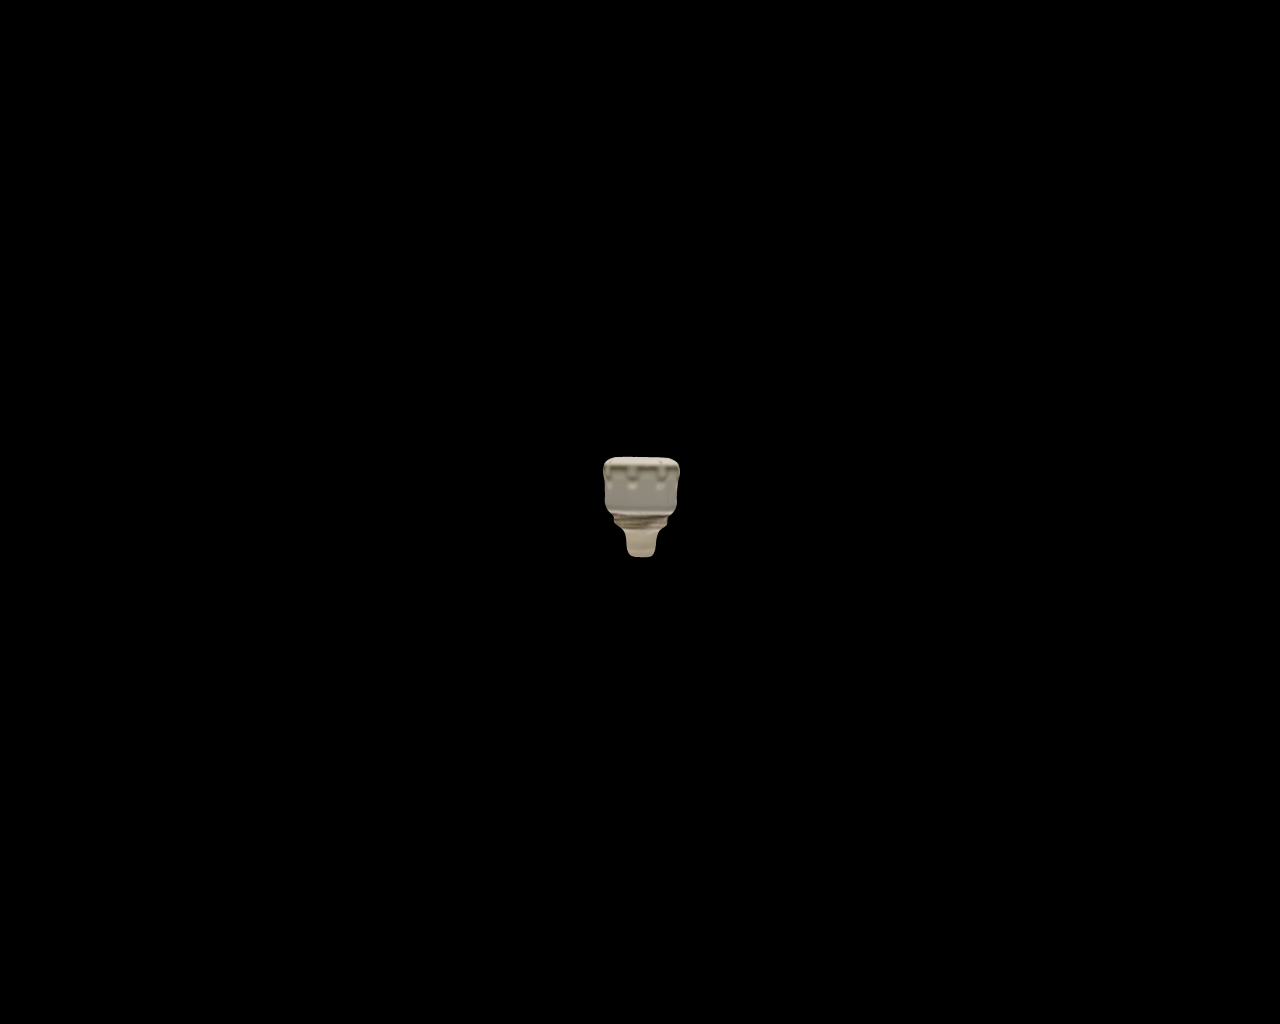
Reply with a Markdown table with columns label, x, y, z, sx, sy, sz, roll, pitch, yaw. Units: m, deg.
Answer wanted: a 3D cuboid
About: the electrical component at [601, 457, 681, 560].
| label | x | y | z | sx | sy | sz | roll | pitch | yaw |
| --- | --- | --- | --- | --- | --- | --- | --- | --- | --- |
| electrical component | 0.001 | -0.003 | 0.650 | 0.048 | 0.062 | 0.048 | 0 | 2 | 0 |
